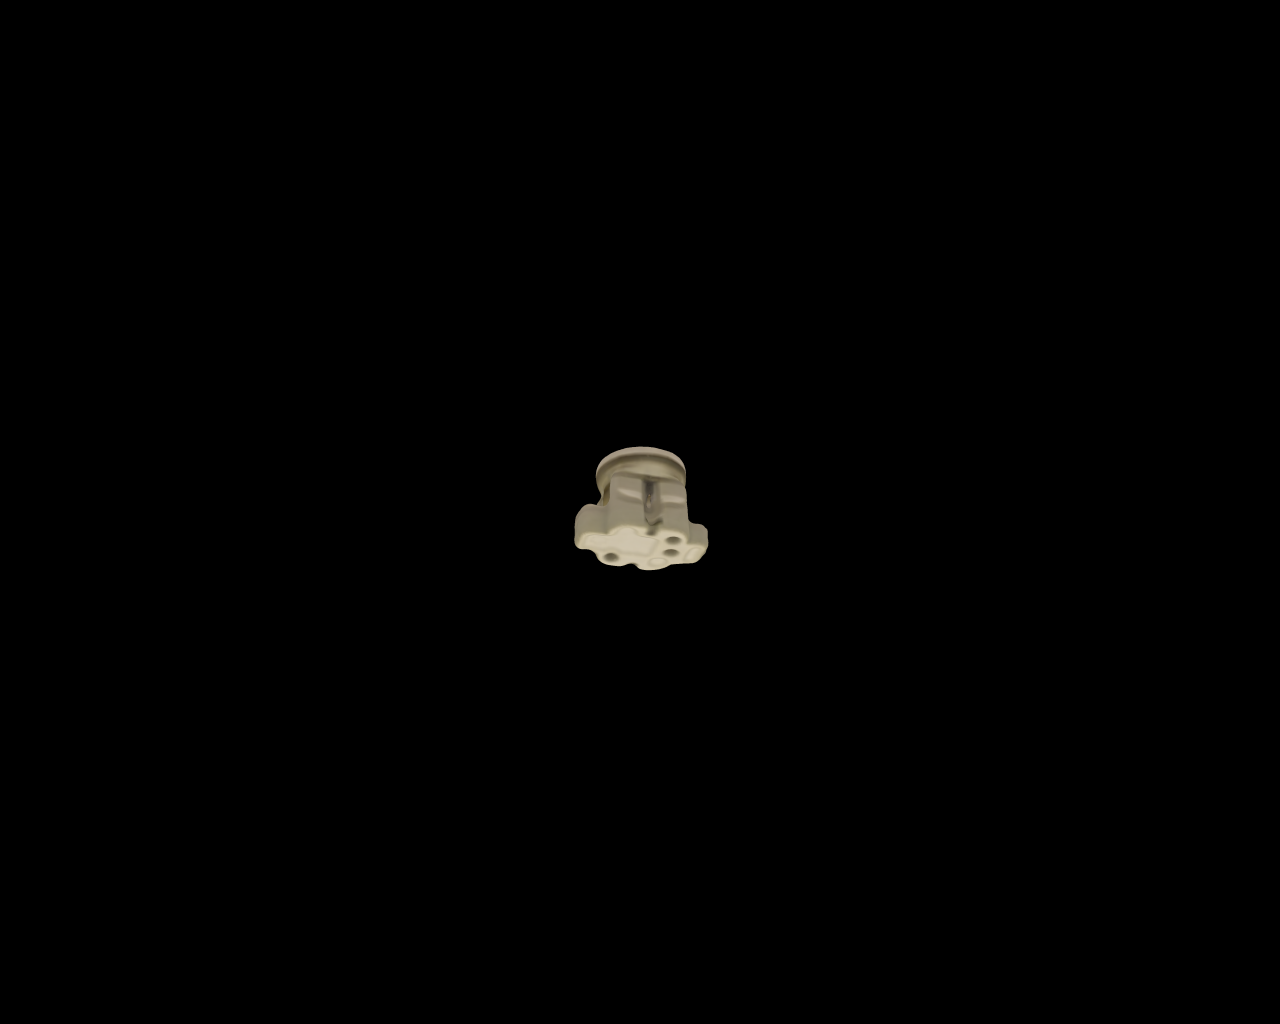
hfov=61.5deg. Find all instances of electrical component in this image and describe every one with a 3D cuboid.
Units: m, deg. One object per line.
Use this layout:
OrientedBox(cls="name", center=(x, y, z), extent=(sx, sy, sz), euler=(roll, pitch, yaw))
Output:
OrientedBox(cls="electrical component", center=(0.001, -0.003, 0.650), extent=(0.078, 0.057, 0.058), euler=(8, -32, -14))
